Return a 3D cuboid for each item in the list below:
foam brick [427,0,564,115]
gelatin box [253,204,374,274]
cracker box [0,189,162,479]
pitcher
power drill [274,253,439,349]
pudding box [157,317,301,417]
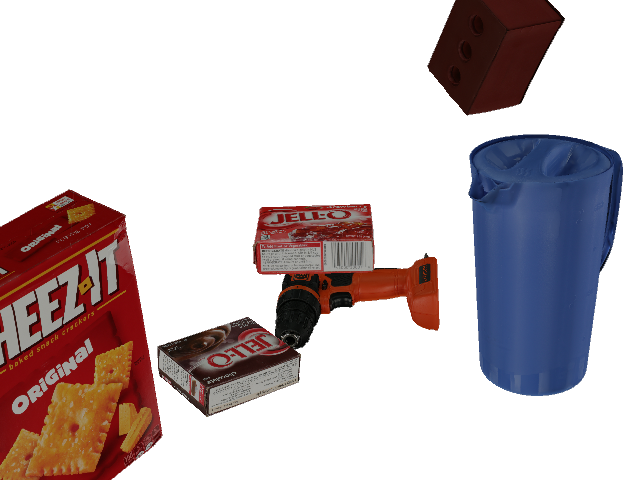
[{"bbox_3d":[0.116,-0.132,0.716,0.051,0.053,0.078,-17,-33,-29],"label":"foam brick"},{"bbox_3d":[-0.004,-0.002,0.809,0.089,0.030,0.073,-1,22,1],"label":"gelatin box"},{"bbox_3d":[-0.201,0.097,0.762,0.072,0.214,0.163,21,39,32],"label":"cracker box"},{"bbox_3d":[0.221,0.022,1.051,0.149,0.243,0.145,1,25,10],"label":"pitcher"},{"bbox_3d":[0.044,0.068,1.237,0.188,0.057,0.184,0,27,7],"label":"power drill"},{"bbox_3d":[-0.089,0.121,1.044,0.113,0.039,0.090,-18,32,-35],"label":"pudding box"}]
